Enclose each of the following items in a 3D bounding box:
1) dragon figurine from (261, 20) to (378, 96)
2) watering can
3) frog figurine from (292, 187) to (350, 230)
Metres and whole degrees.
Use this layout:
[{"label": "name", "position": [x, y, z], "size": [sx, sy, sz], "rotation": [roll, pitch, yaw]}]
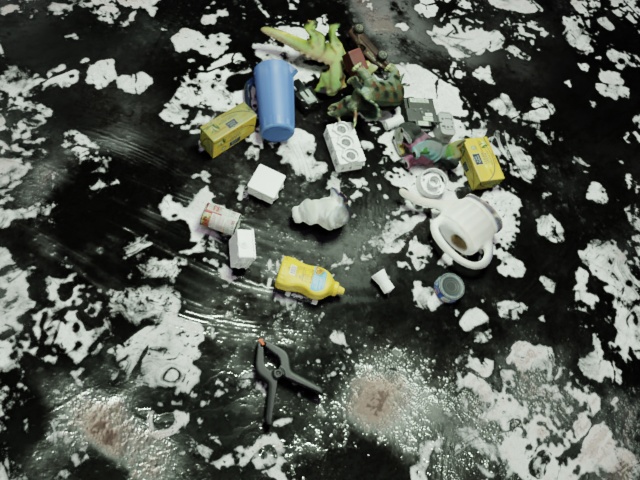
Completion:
[{"label": "dragon figurine", "position": [0.007, -0.610, 1.763], "size": [0.411, 0.245, 0.120], "rotation": [-7, -14, -23]}, {"label": "watering can", "position": [0.423, -0.072, 1.609], "size": [0.227, 0.350, 0.102], "rotation": [-34, -13, -25]}, {"label": "frog figurine", "position": [0.005, -0.076, 1.518], "size": [0.160, 0.120, 0.140], "rotation": [-30, 46, -5]}]
